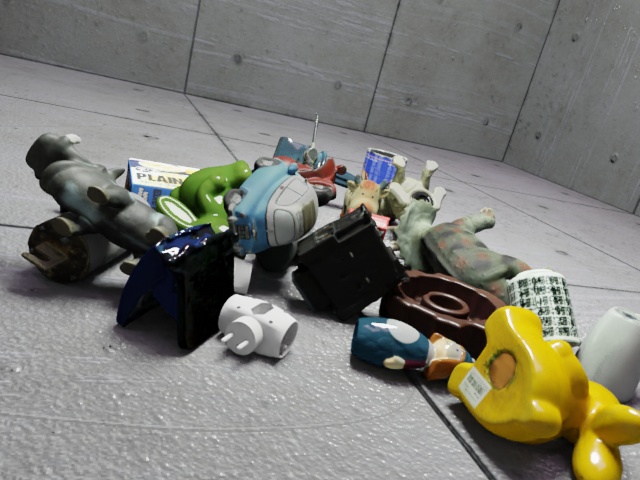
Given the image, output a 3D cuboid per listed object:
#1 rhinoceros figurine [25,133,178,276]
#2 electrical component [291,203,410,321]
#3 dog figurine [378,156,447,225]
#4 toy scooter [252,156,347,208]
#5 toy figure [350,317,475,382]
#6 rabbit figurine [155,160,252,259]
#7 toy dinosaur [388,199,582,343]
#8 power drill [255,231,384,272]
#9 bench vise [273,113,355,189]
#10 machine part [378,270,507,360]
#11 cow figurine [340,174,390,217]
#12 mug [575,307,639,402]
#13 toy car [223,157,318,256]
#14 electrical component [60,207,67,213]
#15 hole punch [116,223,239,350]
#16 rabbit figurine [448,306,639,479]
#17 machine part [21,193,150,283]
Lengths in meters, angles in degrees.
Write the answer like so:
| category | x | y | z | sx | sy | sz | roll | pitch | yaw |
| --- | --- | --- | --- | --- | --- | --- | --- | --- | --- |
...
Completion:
| category | x | y | z | sx | sy | sz | roll | pitch | yaw |
| --- | --- | --- | --- | --- | --- | --- | --- | --- | --- |
| rhinoceros figurine | -0.239 | -0.044 | 0.600 | 0.190 | 0.073 | 0.112 | 39 | 20 | -13 |
| electrical component | 0.032 | 0.035 | 0.701 | 0.114 | 0.134 | 0.058 | 55 | 6 | -15 |
| dog figurine | 0.177 | -0.063 | 1.153 | 0.121 | 0.190 | 0.172 | 15 | 56 | -5 |
| toy scooter | -0.028 | -0.116 | 0.986 | 0.184 | 0.075 | 0.135 | 19 | 40 | 33 |
| toy figure | 0.112 | 0.130 | 0.610 | 0.154 | 0.057 | 0.064 | 16 | 56 | -2 |
| rabbit figurine | -0.161 | -0.033 | 0.789 | 0.159 | 0.121 | 0.170 | 2 | 38 | -19 |
| toy dinosaur | 0.245 | 0.043 | 0.892 | 0.192 | 0.131 | 0.405 | -5 | 27 | -17 |
| power drill | -0.002 | -0.003 | 0.878 | 0.207 | 0.086 | 0.232 | 20 | 19 | 3 |
| bench vise | 0.006 | -0.153 | 1.209 | 0.240 | 0.129 | 0.223 | 21 | -21 | -14 |
| machine part | 0.169 | 0.100 | 0.741 | 0.179 | 0.056 | 0.179 | 12 | 18 | -4 |
| cow figurine | 0.088 | -0.075 | 1.090 | 0.085 | 0.127 | 0.195 | 12 | 15 | 0 |
| mug | 0.392 | 0.143 | 0.704 | 0.109 | 0.107 | 0.081 | -4 | 27 | -41 |
| toy car | -0.056 | -0.043 | 0.725 | 0.103 | 0.109 | 0.162 | 7 | 30 | 19 |
| electrical component | -0.324 | -0.047 | 0.807 | 0.119 | 0.047 | 0.075 | 22 | 20 | 28 |
| hole punch | -0.152 | 0.041 | 0.581 | 0.092 | 0.115 | 0.142 | 12 | 16 | 19 |
| rabbit figurine | 0.245 | 0.159 | 0.535 | 0.173 | 0.122 | 0.162 | 28 | 4 | -26 |
| machine part | -0.279 | -0.009 | 0.677 | 0.079 | 0.079 | 0.243 | 16 | 17 | 3 |
